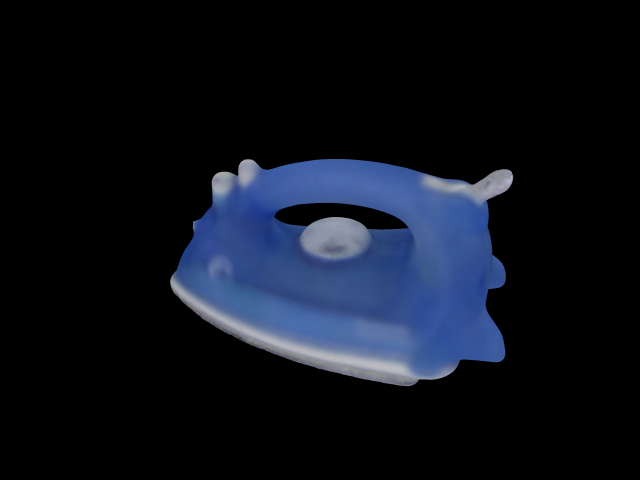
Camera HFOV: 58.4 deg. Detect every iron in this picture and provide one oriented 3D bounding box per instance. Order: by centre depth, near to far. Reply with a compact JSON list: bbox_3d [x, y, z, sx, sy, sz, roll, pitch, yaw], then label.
[{"bbox_3d":[0.004,0.001,0.400,0.258,0.141,0.119,8,36,11],"label":"iron"}]
